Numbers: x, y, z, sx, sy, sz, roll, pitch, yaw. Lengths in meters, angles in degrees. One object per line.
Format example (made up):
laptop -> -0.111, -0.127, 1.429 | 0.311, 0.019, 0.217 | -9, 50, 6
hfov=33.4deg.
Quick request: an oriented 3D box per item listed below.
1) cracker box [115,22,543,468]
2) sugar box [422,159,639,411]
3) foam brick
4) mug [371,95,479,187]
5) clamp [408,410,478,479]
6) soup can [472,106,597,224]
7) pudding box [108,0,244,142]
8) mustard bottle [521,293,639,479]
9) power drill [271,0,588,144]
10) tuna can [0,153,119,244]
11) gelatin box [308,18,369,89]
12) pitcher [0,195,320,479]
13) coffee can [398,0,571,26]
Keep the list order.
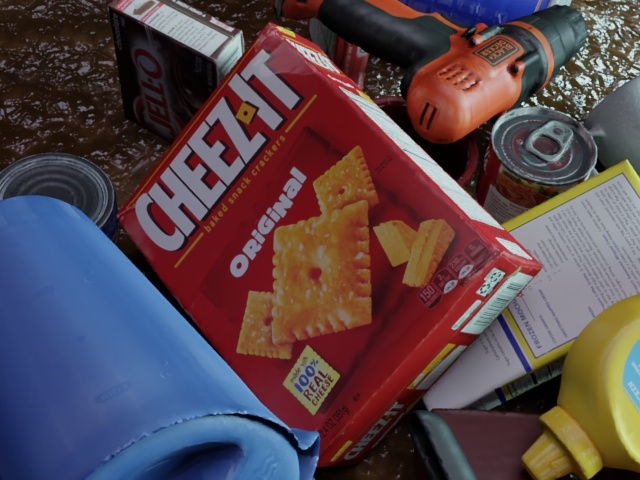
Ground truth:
cracker box -> -0.004, 0.001, 0.633 | 0.214, 0.164, 0.072 | 48, 16, 26
sugar box -> 0.130, 0.035, 0.647 | 0.176, 0.048, 0.093 | -28, 63, 8
foam brick -> 0.097, 0.132, 0.607 | 0.078, 0.053, 0.051 | 4, 51, -3
mug -> 0.041, -0.035, 0.716 | 0.117, 0.081, 0.093 | -7, 52, -13
clamp -> 0.083, 0.161, 0.517 | 0.171, 0.039, 0.120 | 27, 65, 9
soup can -> 0.136, -0.029, 0.710 | 0.068, 0.102, 0.068 | 3, 51, -4
pudding box -> -0.097, -0.113, 0.744 | 0.090, 0.113, 0.039 | 29, 56, 16
mustard bottle -> 0.190, 0.069, 0.574 | 0.191, 0.096, 0.058 | -35, 21, -5
power drill -> 0.075, -0.155, 0.737 | 0.188, 0.057, 0.184 | 36, 46, 22
tuna can -> -0.177, -0.017, 0.707 | 0.086, 0.034, 0.086 | 4, 51, -5
gelatin box -> 0.016, -0.166, 0.825 | 0.030, 0.073, 0.089 | -5, 52, -12
pitcher -> -0.129, 0.077, 0.546 | 0.145, 0.149, 0.243 | -52, 44, 4
coffee can -> 0.121, -0.194, 0.842 | 0.140, 0.103, 0.102 | 23, 52, 12
